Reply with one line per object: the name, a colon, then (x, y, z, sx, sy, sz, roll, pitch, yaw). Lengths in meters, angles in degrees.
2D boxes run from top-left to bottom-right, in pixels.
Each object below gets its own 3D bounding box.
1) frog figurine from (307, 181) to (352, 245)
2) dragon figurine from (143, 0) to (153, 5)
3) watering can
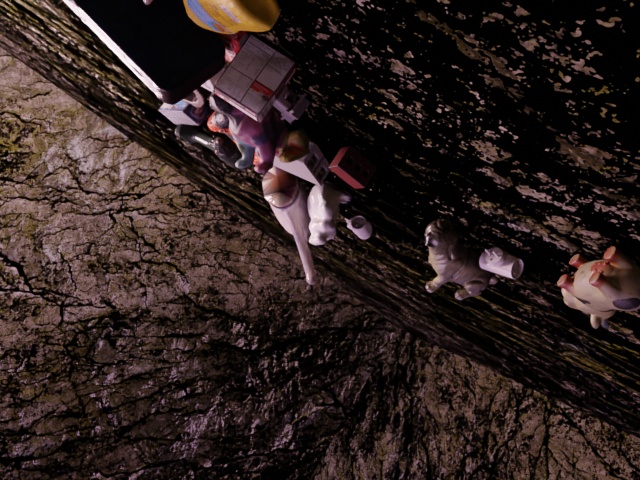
frog figurine: (0.004, -0.068, 1.347, 0.122, 0.160, 0.137, 39, 170, -18)
dragon figurine: (-0.232, -0.416, 0.553, 0.245, 0.123, 0.402, 38, 164, 18)
watering can: (-0.070, -0.065, 1.418, 0.220, 0.104, 0.356, 62, -169, -50)
